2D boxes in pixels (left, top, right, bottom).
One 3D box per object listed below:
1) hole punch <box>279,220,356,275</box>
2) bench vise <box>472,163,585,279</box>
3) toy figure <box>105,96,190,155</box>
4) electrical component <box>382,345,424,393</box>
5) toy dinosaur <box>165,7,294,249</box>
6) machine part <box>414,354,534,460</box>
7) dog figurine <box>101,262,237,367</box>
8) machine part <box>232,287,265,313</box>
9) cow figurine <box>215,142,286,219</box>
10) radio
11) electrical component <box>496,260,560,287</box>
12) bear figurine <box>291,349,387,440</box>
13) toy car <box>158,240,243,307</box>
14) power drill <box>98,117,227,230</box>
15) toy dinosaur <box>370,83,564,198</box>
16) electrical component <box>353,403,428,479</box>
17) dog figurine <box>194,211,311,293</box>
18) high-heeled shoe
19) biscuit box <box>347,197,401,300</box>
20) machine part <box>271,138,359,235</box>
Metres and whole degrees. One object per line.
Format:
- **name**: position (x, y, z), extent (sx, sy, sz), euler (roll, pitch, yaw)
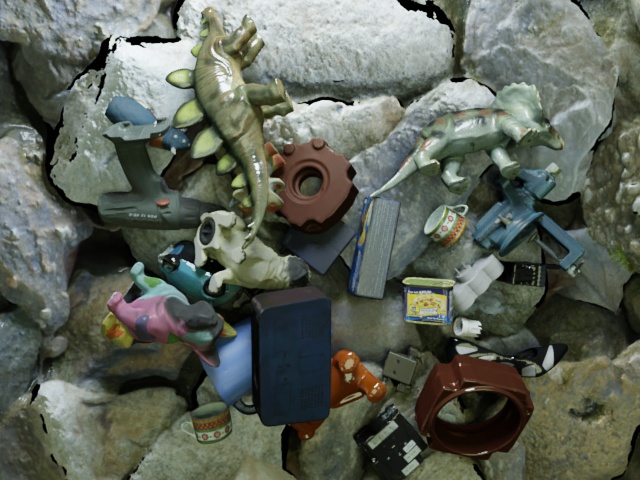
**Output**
- **hole punch**: position (-0.002, -0.003, 1.039), extent (0.116, 0.092, 0.142), euler (37, 92, -7)
- **bench vise**: position (0.437, -0.031, 1.075), extent (0.223, 0.128, 0.241), euler (-43, 67, 3)
- **toy figure**: position (-0.310, -0.206, 0.980), extent (0.154, 0.058, 0.064), euler (29, 98, -16)
- **electrical component**: position (0.173, 0.269, 1.117), extent (0.078, 0.045, 0.102), euler (12, 90, 17)
- **toy dinosaur**: position (-0.147, -0.219, 0.920), extent (0.199, 0.105, 0.471), euler (-25, 69, 8)
- **machine part**: position (0.308, 0.342, 1.086), extent (0.201, 0.087, 0.201), euler (14, 115, -6)
- **dog figurine**: position (-0.264, 0.153, 0.951), extent (0.219, 0.108, 0.191), euler (30, 133, -2)
- **machine part**: position (-0.114, 0.088, 1.037), extent (0.139, 0.084, 0.039), euler (-42, 78, -16)
- **cow figurine**: position (-0.130, -0.127, 0.973), extent (0.127, 0.085, 0.195), euler (-39, 67, 3)
- **radio**: position (-0.051, 0.203, 0.936), extent (0.131, 0.073, 0.229), euler (-4, 102, -20)
- **electrical component**: position (0.442, 0.070, 1.132), extent (0.119, 0.075, 0.047), euler (4, 94, -13)
- **bear figurine**: position (0.013, 0.307, 1.050), extent (0.196, 0.132, 0.120), euler (-41, 99, -10)
- **toy car**: position (-0.226, 0.076, 1.000), extent (0.162, 0.109, 0.102), euler (22, 115, -4)
- **power drill**: position (-0.286, -0.110, 0.959), extent (0.232, 0.086, 0.207), euler (-4, 128, -3)
- **toy dinosaur**: position (0.283, -0.197, 1.052), extent (0.405, 0.192, 0.131), euler (-10, 133, 4)
- **electrical component**: position (0.153, 0.428, 1.119), extent (0.115, 0.058, 0.134), euler (-38, 101, -3)
- **dog figurine**: position (-0.117, 0.025, 0.977), extent (0.121, 0.190, 0.172), euler (-38, 58, 30)
- **high-heeled shoe**: position (0.390, 0.227, 1.133), extent (0.249, 0.086, 0.145), euler (-25, 95, -6)
- **biscuit box**: position (0.107, 0.016, 1.072), extent (0.063, 0.059, 0.202), euler (10, 93, -12)
- **machine part**: position (-0.018, -0.102, 1.005), extent (0.179, 0.056, 0.179), euler (-3, 76, 14)
